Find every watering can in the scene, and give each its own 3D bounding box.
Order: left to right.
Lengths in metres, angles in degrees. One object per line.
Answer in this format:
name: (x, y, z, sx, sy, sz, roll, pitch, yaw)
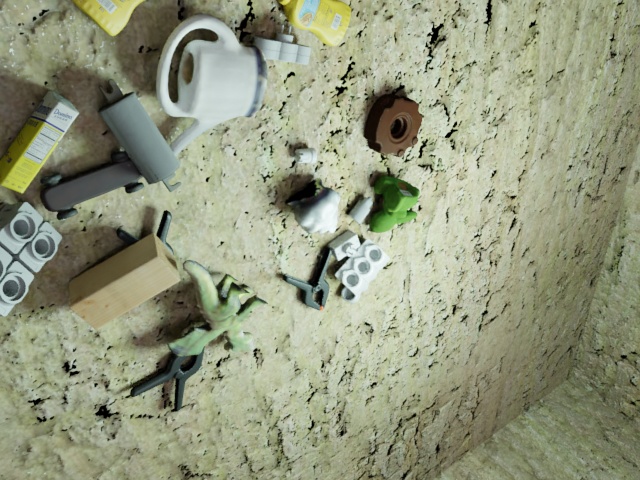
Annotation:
watering can: (-0.230, -0.289, 1.067, 0.225, 0.106, 0.340, -7, 132, -33)

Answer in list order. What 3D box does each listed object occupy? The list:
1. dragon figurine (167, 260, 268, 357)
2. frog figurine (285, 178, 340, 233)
dragon figurine: (-0.272, 0.197, 1.270, 0.243, 0.124, 0.404, -52, 143, -1)
frog figurine: (0.004, -0.068, 1.358, 0.140, 0.123, 0.157, -51, 125, -28)
